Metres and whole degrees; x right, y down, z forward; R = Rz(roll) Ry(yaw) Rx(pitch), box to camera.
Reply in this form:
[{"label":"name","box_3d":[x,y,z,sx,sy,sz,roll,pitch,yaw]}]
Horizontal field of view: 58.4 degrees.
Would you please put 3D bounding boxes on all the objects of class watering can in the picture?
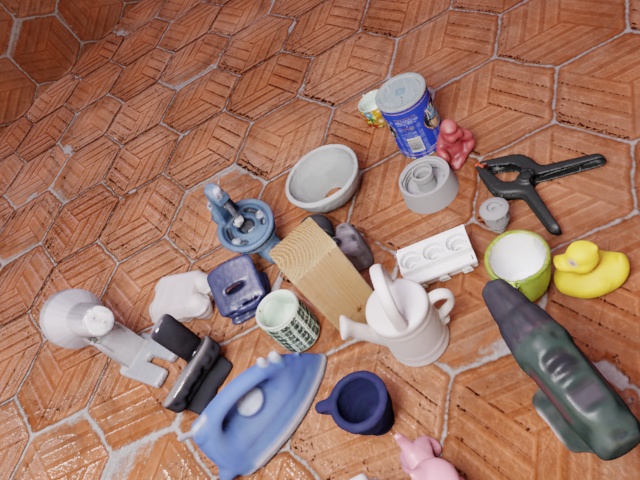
[{"label":"watering can","box_3d":[0.114,0.113,0.865,0.173,0.195,0.100,-40,45,-1]}]

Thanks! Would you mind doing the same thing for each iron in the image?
[{"label":"iron","box_3d":[-0.107,0.257,0.928,0.258,0.142,0.118,-48,45,-9]}]

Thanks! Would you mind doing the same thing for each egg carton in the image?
[{"label":"egg carton","box_3d":[-0.285,0.123,1.198,0.150,0.070,0.107,-12,50,24]}]

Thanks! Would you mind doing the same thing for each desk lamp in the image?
[{"label":"desk lamp","box_3d":[-0.417,0.185,1.130,0.202,0.214,0.118,6,59,35]}]

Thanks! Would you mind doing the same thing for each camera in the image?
[{"label":"camera","box_3d":[0.010,0.004,1.083,0.143,0.101,0.136,-25,46,13]}]

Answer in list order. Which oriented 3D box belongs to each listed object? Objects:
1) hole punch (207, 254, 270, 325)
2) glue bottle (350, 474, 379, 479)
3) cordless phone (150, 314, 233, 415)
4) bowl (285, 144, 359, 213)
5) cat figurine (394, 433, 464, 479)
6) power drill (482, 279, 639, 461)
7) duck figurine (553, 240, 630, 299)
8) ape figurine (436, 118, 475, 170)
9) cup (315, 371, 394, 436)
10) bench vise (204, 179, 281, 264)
[{"label":"hole punch","box_3d":[-0.155,0.096,1.122,0.108,0.091,0.101,-30,45,9]},{"label":"glue bottle","box_3d":[0.063,0.337,0.734,0.037,0.174,0.078,-31,45,8]},{"label":"cordless phone","box_3d":[-0.258,0.220,1.021,0.093,0.186,0.148,9,61,37]},{"label":"bowl","box_3d":[0.016,-0.115,1.192,0.167,0.075,0.167,-17,49,21]},{"label":"cat figurine","box_3d":[0.141,0.305,0.750,0.067,0.118,0.127,-40,45,-2]},{"label":"power drill","box_3d":[0.290,0.171,0.697,0.075,0.209,0.229,-36,45,3]},{"label":"duck figurine","box_3d":[0.389,0.033,0.830,0.104,0.086,0.077,-13,50,23]},{"label":"ape figurine","box_3d":[0.252,-0.192,1.091,0.077,0.092,0.076,-24,47,15]},{"label":"cup","box_3d":[0.060,0.257,0.855,0.117,0.095,0.091,-16,49,22]},{"label":"bench vise","box_3d":[-0.187,-0.043,1.160,0.206,0.220,0.121,7,60,36]}]
